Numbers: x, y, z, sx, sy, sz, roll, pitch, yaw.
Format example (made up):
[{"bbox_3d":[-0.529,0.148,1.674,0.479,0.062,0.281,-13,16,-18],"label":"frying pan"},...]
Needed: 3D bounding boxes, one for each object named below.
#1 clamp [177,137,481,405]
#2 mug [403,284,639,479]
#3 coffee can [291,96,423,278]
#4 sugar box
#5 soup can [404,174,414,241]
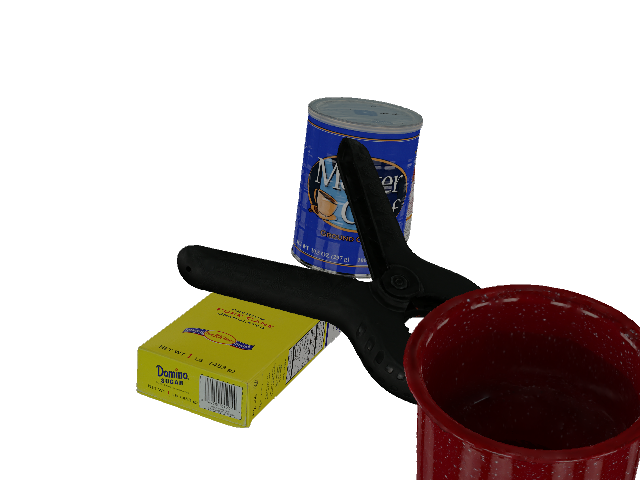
[{"bbox_3d":[0.030,0.036,0.624,0.164,0.210,0.036,-30,-24,-35],"label":"clamp"},{"bbox_3d":[0.089,0.077,0.400,0.117,0.081,0.093,4,36,10],"label":"mug"},{"bbox_3d":[0.032,-0.049,0.966,0.103,0.140,0.103,6,20,-2],"label":"coffee can"},{"bbox_3d":[-0.054,0.073,0.820,0.093,0.048,0.176,16,29,20],"label":"sugar box"},{"bbox_3d":[0.071,-0.050,1.212,0.068,0.102,0.068,2,27,-1],"label":"soup can"}]
